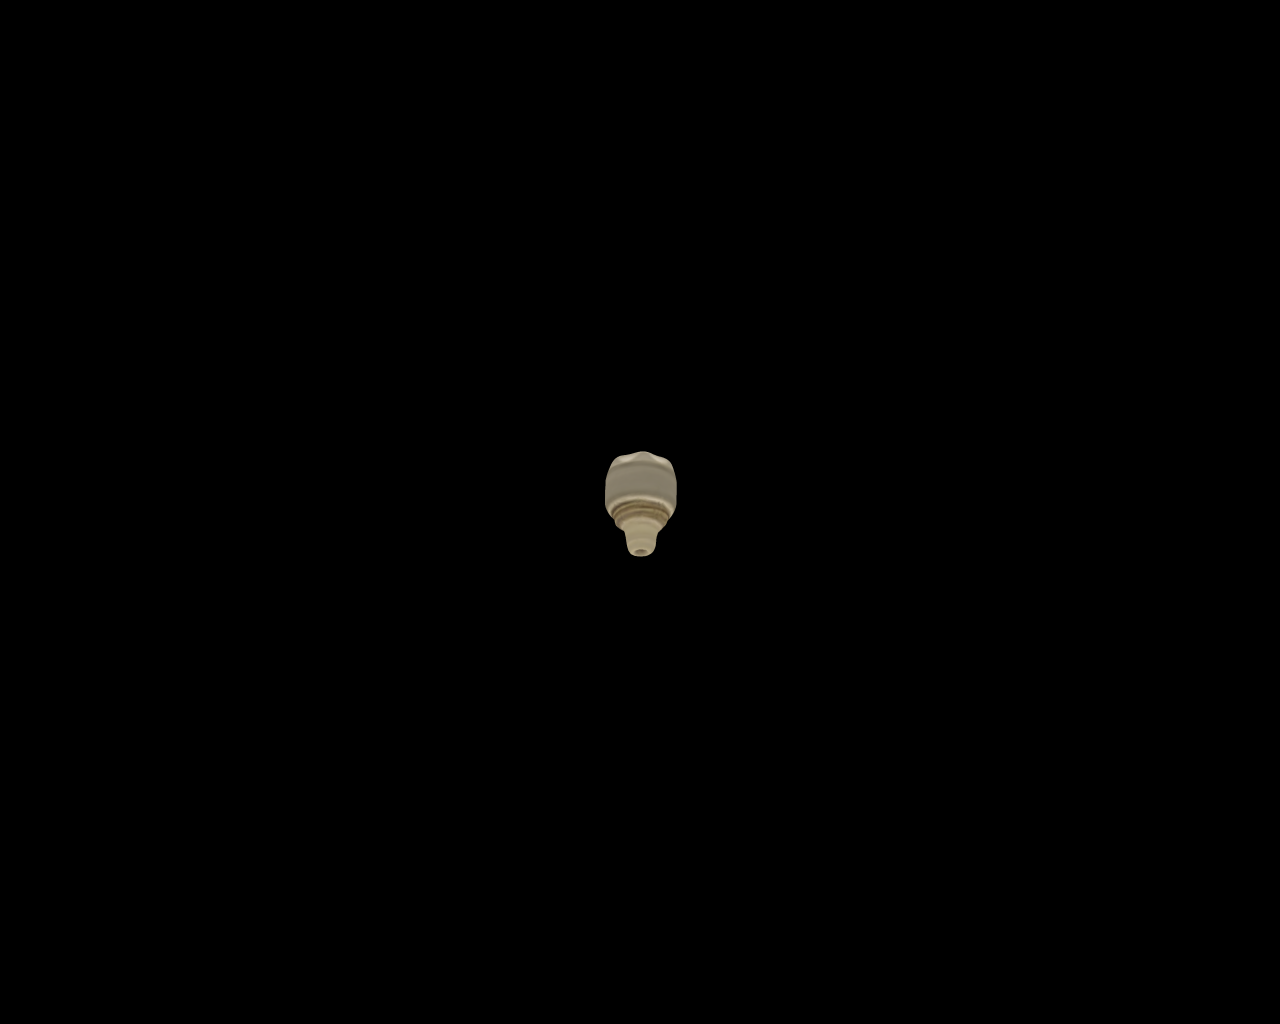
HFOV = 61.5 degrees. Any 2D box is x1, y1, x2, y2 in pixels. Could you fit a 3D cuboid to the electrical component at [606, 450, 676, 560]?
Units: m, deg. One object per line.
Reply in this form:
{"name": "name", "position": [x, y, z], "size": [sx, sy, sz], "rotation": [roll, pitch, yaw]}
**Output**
{"name": "electrical component", "position": [0.001, -0.003, 0.650], "size": [0.043, 0.062, 0.043], "rotation": [0, -26, 0]}
